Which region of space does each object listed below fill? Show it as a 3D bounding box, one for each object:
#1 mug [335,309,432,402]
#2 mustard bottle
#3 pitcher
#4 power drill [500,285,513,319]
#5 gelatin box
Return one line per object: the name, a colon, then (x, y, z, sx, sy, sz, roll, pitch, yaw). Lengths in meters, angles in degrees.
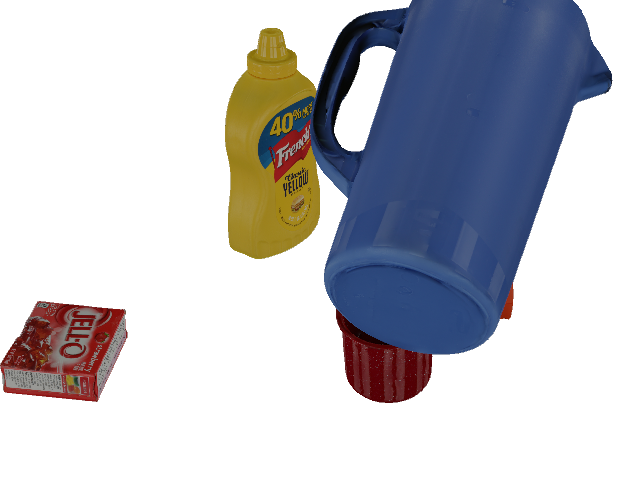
mug: (0.073, 0.090, 0.985, 0.117, 0.081, 0.093, -20, 42, -18)
mustard bottle: (-0.040, -0.086, 0.901, 0.058, 0.192, 0.096, 23, 38, 33)
pitcher: (0.078, -0.055, 0.692, 0.149, 0.242, 0.145, -17, -49, 45)
power drill: (0.113, 0.058, 1.182, 0.187, 0.057, 0.184, -3, 28, -5)
gelatin box: (-0.196, 0.083, 0.823, 0.073, 0.030, 0.089, 5, 31, 4)
